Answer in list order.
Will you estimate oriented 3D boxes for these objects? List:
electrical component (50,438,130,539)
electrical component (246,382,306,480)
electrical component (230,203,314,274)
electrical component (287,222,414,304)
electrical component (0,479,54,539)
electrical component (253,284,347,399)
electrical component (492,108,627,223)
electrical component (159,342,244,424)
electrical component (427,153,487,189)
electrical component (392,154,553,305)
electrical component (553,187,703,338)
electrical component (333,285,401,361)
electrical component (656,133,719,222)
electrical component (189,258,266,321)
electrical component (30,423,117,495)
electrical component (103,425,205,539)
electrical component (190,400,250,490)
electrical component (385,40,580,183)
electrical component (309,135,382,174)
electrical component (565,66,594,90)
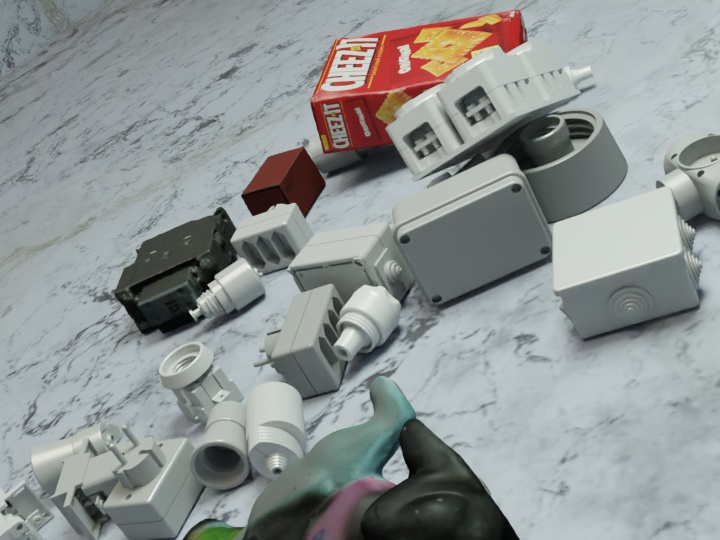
[{"bbox_3d":[-0.200,0.167,0.840,0.064,0.042,0.081,-23,28,10],"label":"electrical component"},{"bbox_3d":[-0.061,0.121,0.779,0.043,0.043,0.081,-26,27,7],"label":"electrical component"},{"bbox_3d":[-0.081,-0.040,1.072,0.066,0.047,0.076,-16,30,25],"label":"electrical component"},{"bbox_3d":[0.000,0.000,0.906,0.096,0.061,0.061,-8,31,36],"label":"electrical component"},{"bbox_3d":[-0.281,0.211,0.845,0.081,0.042,0.064,-41,30,-19],"label":"electrical component"},{"bbox_3d":[-0.052,0.062,0.868,0.076,0.047,0.083,-18,29,23],"label":"electrical component"},{"bbox_3d":[0.164,-0.095,0.910,0.108,0.060,0.108,-23,27,13],"label":"electrical component"},{"bbox_3d":[-0.133,0.093,0.886,0.066,0.055,0.048,6,44,50],"label":"electrical component"},{"bbox_3d":[0.093,-0.071,0.956,0.055,0.045,0.045,-30,27,0],"label":"electrical component"},{"bbox_3d":[0.089,-0.032,0.856,0.113,0.078,0.057,-25,24,10],"label":"electrical component"},{"bbox_3d":[0.184,-0.004,0.747,0.100,0.048,0.099,-19,29,21],"label":"electrical component"},{"bbox_3d":[0.002,0.045,0.849,0.043,0.043,0.062,-2,38,43],"label":"electrical component"},{"bbox_3d":[0.244,-0.060,0.788,0.079,0.044,0.077,-30,27,1],"label":"electrical component"},{"bbox_3d":[-0.126,0.022,1.018,0.078,0.040,0.040,-34,27,-9],"label":"electrical component"},{"bbox_3d":[-0.236,0.155,0.898,0.065,0.044,0.044,-24,27,1],"label":"electrical component"},{"bbox_3d":[-0.158,0.148,0.792,0.047,0.076,0.065,-13,31,31],"label":"electrical component"},{"bbox_3d":[-0.101,0.128,0.811,0.044,0.044,0.065,-23,23,13],"label":"electrical component"},{"bbox_3d":[0.109,-0.144,0.945,0.105,0.060,0.186,-31,-2,30],"label":"electrical component"},{"bbox_3d":[-0.010,-0.138,1.175,0.081,0.043,0.043,-17,29,24],"label":"electrical component"},{"bbox_3d":[0.199,-0.185,1.059,0.061,0.035,0.035,-19,29,16],"label":"electrical component"}]
